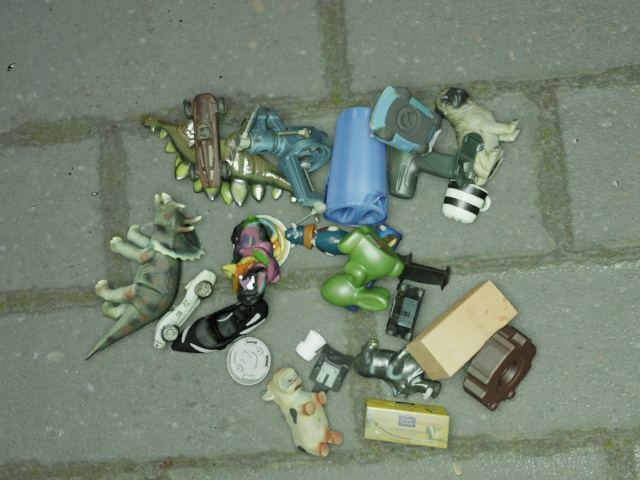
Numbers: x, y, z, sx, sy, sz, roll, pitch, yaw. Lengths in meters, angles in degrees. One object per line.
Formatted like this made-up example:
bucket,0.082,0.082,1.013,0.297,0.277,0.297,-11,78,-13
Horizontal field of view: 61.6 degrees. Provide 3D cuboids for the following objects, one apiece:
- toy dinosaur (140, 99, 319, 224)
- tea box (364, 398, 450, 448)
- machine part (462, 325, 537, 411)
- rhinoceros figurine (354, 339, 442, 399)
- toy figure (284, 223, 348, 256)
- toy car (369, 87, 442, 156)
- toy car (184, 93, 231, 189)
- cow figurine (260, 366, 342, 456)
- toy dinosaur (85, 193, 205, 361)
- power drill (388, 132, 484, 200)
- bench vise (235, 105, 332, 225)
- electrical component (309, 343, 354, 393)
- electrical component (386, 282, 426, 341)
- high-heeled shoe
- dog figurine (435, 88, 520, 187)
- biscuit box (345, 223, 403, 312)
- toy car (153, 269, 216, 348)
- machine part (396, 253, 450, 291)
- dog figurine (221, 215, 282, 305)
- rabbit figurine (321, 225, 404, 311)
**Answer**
toy dinosaur,-0.202,-0.179,1.218,0.472,0.105,0.198,20,93,6
tea box,0.178,0.380,1.125,0.170,0.098,0.068,4,85,4
machine part,0.367,0.260,1.089,0.179,0.179,0.056,-53,47,-2
rhinoceros figurine,0.168,0.279,1.149,0.190,0.073,0.112,18,85,6
toy figure,-0.003,-0.002,1.201,0.155,0.057,0.064,11,80,11
toy car,0.162,-0.240,1.092,0.161,0.103,0.109,21,95,-26
toy car,-0.241,-0.212,1.145,0.089,0.053,0.202,-3,89,5
cow figurine,-0.046,0.360,1.147,0.127,0.085,0.194,-17,98,38
toy dinosaur,-0.380,0.094,1.199,0.192,0.131,0.404,16,92,7
power drill,0.237,-0.197,1.149,0.208,0.086,0.232,13,90,37
bench vise,-0.057,-0.160,1.109,0.129,0.223,0.240,-37,66,37
electrical component,0.018,0.294,1.168,0.075,0.048,0.119,23,115,9
electrical component,0.178,0.150,1.130,0.058,0.134,0.114,14,88,7
high-heeled shoe,-0.222,0.191,1.155,0.249,0.145,0.086,-26,82,0
dog figurine,0.319,-0.230,1.185,0.191,0.121,0.172,31,85,21
biscuit box,0.105,0.061,1.182,0.063,0.059,0.202,32,88,7
toy car,-0.300,0.151,1.184,0.056,0.073,0.202,39,75,-8
machine part,0.216,0.068,1.171,0.139,0.084,0.039,15,47,-4
dog figurine,-0.141,0.036,1.106,0.109,0.219,0.191,-1,86,0
rabbit figurine,0.082,0.076,1.113,0.159,0.121,0.170,41,107,2
